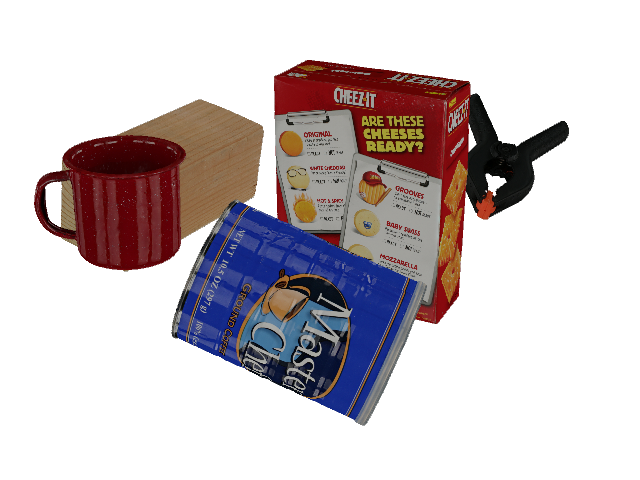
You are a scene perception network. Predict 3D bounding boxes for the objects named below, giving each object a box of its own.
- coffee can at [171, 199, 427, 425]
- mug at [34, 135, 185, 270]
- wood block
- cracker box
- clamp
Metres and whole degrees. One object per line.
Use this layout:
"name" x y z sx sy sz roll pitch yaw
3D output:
"coffee can" -0.013 0.047 0.710 0.140 0.103 0.103 24 2 4
"mug" -0.162 -0.028 0.828 0.117 0.081 0.093 -4 25 -11
"wood block" -0.156 -0.061 1.077 0.090 0.091 0.205 25 34 23
"cracker box" 0.046 -0.046 0.968 0.164 0.214 0.072 12 28 24
"clamp" 0.191 -0.096 1.167 0.120 0.039 0.171 22 49 18
